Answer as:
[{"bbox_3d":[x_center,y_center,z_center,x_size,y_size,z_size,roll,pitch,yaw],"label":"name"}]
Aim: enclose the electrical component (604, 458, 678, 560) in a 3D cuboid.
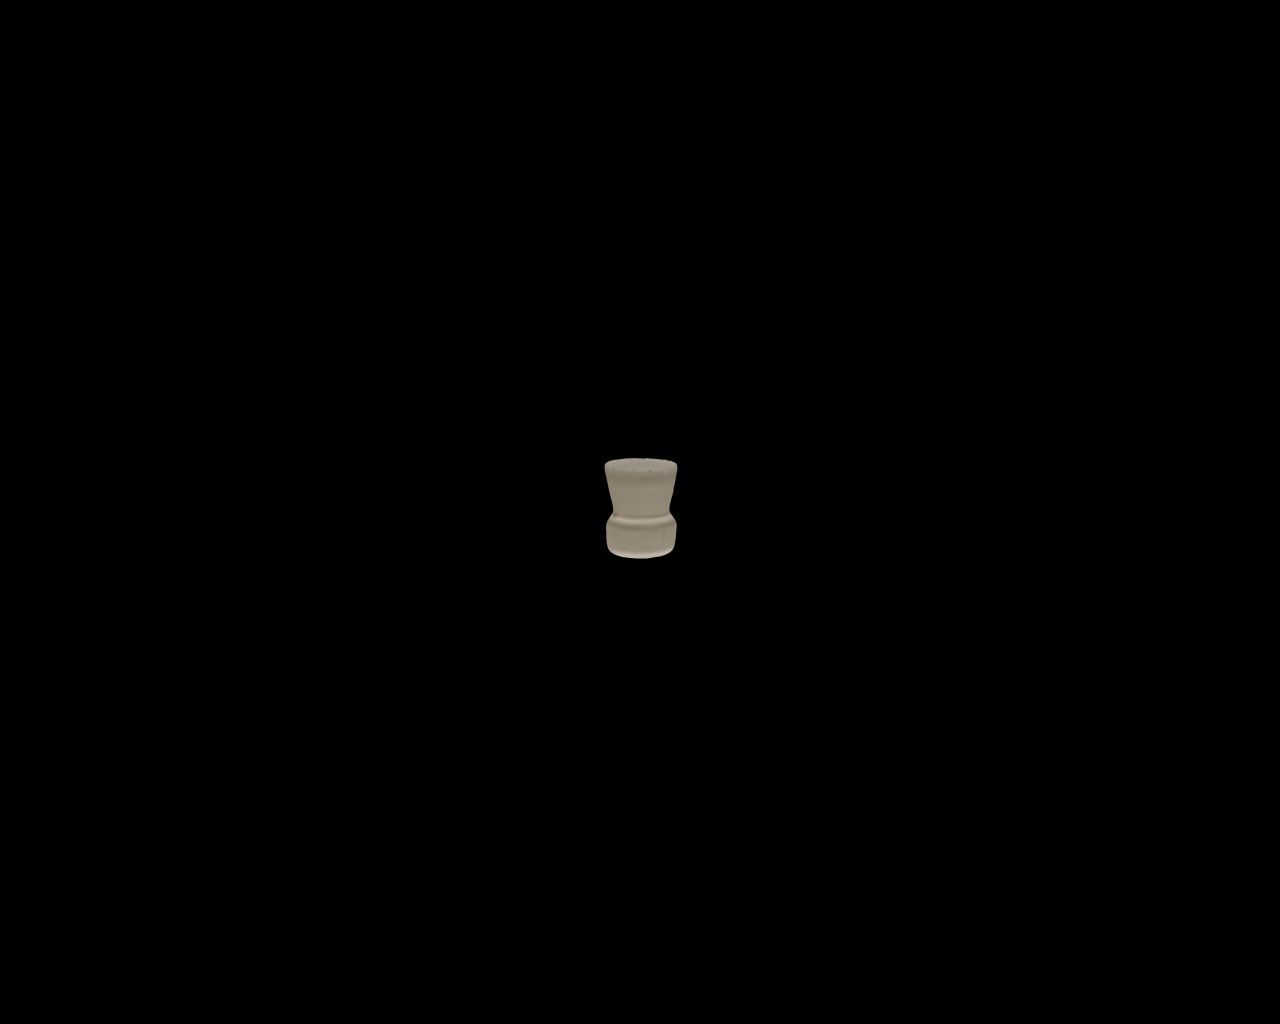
[{"bbox_3d":[0.001,-0.003,0.650,0.045,0.055,0.045,0,12,0],"label":"electrical component"}]
